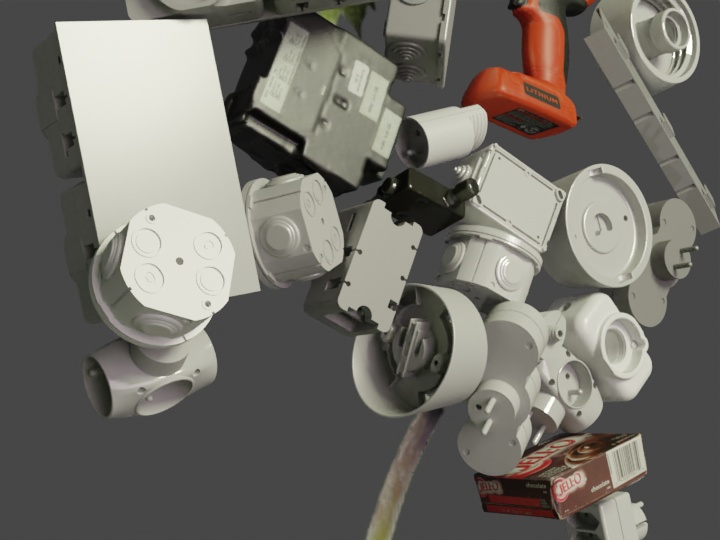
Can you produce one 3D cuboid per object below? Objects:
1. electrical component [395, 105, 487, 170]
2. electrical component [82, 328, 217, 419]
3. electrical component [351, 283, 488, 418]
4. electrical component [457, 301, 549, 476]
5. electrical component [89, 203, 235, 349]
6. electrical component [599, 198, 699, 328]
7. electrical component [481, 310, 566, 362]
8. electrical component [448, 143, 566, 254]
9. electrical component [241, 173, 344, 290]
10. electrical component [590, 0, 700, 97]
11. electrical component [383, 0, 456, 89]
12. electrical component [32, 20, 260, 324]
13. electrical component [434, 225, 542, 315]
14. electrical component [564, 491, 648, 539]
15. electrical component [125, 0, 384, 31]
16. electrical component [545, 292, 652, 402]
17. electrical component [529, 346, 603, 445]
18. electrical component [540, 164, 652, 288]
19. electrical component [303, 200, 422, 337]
[{"bbox_3d":[0.072,-0.111,0.883,0.081,0.043,0.043,-18,93,-35],"label":"electrical component"},{"bbox_3d":[-0.131,0.055,0.695,0.077,0.079,0.044,-16,62,-36],"label":"electrical component"},{"bbox_3d":[0.045,0.059,0.807,0.064,0.099,0.099,1,82,-41],"label":"electrical component"},{"bbox_3d":[0.106,0.100,0.826,0.073,0.052,0.138,-46,145,-59],"label":"electrical component"},{"bbox_3d":[-0.117,0.003,0.645,0.080,0.051,0.080,13,64,-28],"label":"electrical component"},{"bbox_3d":[0.279,-0.008,0.993,0.052,0.074,0.138,41,62,-23],"label":"electrical component"},{"bbox_3d":[0.135,0.055,0.878,0.043,0.081,0.043,6,79,-34],"label":"electrical component"},{"bbox_3d":[0.110,-0.056,0.895,0.096,0.061,0.061,32,65,-19],"label":"electrical component"},{"bbox_3d":[-0.049,-0.029,0.763,0.080,0.051,0.080,-12,90,-70],"label":"electrical component"},{"bbox_3d":[0.281,-0.223,1.035,0.108,0.060,0.108,6,80,-34],"label":"electrical component"},{"bbox_3d":[0.049,-0.202,0.850,0.048,0.099,0.099,8,77,5],"label":"electrical component"},{"bbox_3d":[-0.144,-0.065,0.714,0.105,0.060,0.186,-11,89,-36],"label":"electrical component"},{"bbox_3d":[0.102,0.000,0.866,0.080,0.080,0.051,30,72,-28],"label":"electrical component"},{"bbox_3d":[0.223,0.223,0.936,0.077,0.047,0.065,-12,90,-36],"label":"electrical component"},{"bbox_3d":[-0.071,-0.230,0.735,0.186,0.060,0.105,-11,89,-3],"label":"electrical component"},{"bbox_3d":[0.209,0.068,0.941,0.053,0.059,0.095,-47,109,-31],"label":"electrical component"},{"bbox_3d":[0.159,0.111,0.908,0.077,0.044,0.079,48,59,-19],"label":"electrical component"},{"bbox_3d":[0.199,-0.035,0.949,0.108,0.060,0.108,6,79,-34],"label":"electrical component"},{"bbox_3d":[0.000,0.000,0.808,0.050,0.056,0.089,31,66,-27],"label":"electrical component"}]
